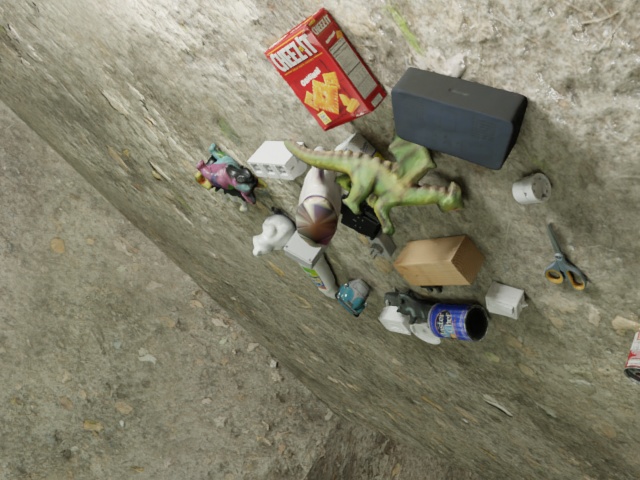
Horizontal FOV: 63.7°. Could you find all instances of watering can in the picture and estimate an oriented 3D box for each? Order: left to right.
[{"bbox_3d":[0.004,-0.067,1.325,0.104,0.230,0.339,2,130,7],"label":"watering can"}]

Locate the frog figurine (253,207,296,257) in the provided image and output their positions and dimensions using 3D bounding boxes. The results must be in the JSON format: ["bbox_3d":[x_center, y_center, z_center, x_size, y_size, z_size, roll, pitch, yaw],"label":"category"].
[{"bbox_3d":[-0.156,-0.010,1.709,0.123,0.162,0.134,24,151,21],"label":"frog figurine"}]

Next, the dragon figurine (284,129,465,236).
[{"bbox_3d":[0.136,-0.166,1.121,0.409,0.125,0.238,36,122,-6],"label":"dragon figurine"}]
